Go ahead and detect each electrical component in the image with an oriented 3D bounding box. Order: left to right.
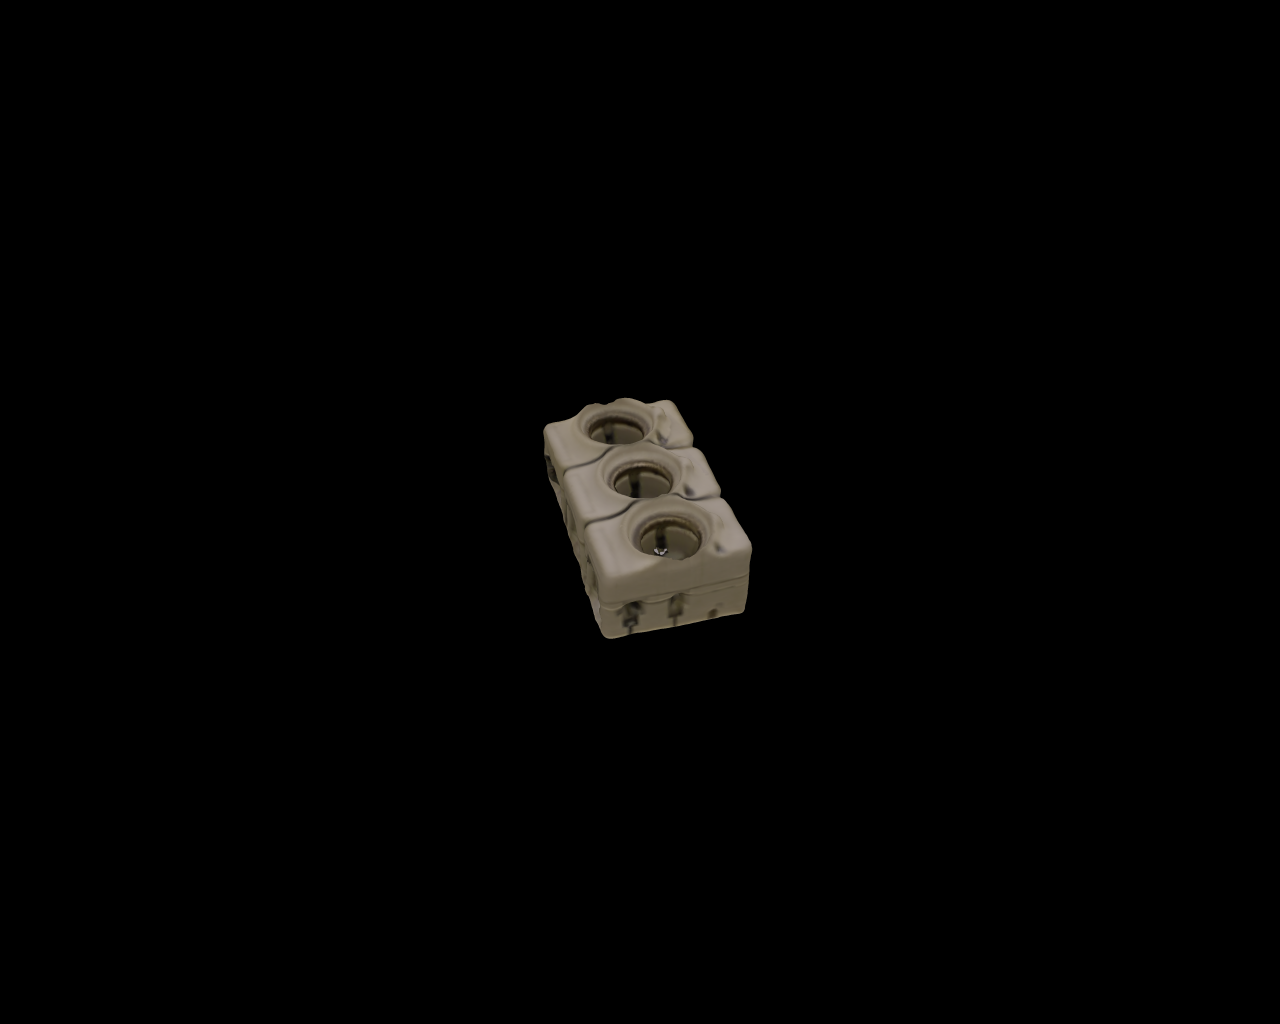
[{"bbox_3d":[0.001,-0.003,0.650,0.089,0.061,0.150,-11,43,-12],"label":"electrical component"}]
